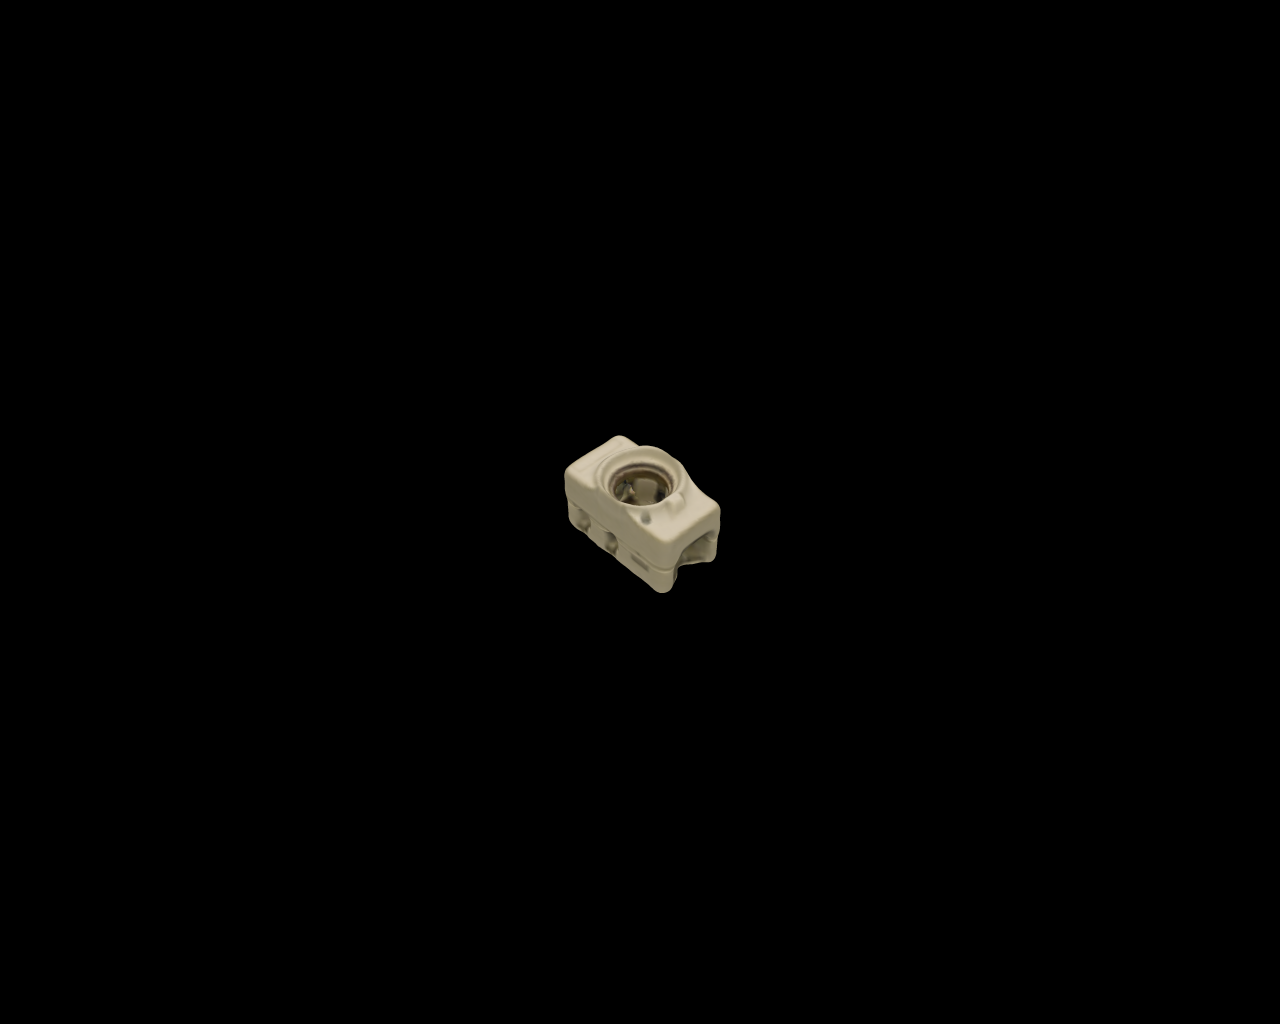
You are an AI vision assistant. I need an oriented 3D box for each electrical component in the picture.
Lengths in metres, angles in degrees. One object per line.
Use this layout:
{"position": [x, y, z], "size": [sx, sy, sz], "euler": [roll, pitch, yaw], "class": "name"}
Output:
{"position": [0.001, -0.003, 0.650], "size": [0.050, 0.055, 0.089], "euler": [-33, 54, -29], "class": "electrical component"}
